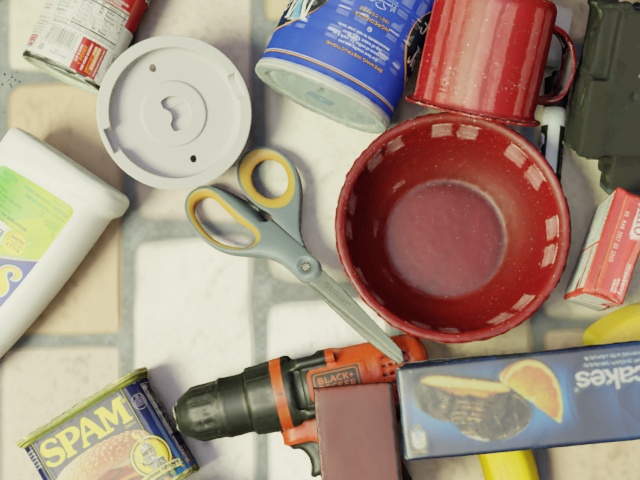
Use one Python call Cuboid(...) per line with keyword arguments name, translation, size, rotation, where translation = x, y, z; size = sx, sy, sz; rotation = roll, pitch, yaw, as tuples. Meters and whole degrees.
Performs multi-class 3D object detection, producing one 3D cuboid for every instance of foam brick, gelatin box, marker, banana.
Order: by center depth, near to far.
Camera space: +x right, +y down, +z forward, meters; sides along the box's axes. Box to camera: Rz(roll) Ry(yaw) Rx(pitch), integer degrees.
Cuboid(name="foam brick", translation=(0.025, 0.133, 0.692), size=(0.051, 0.053, 0.078), rotation=(-5, 79, 0))
Cuboid(name="gelatin box", translation=(0.197, 0.009, 0.728), size=(0.030, 0.089, 0.073), rotation=(20, 85, 6))
Cuboid(name="banana", translation=(0.121, 0.196, 0.737), size=(0.069, 0.037, 0.198), rotation=(-5, 87, -4))
Cuboid(name="marker", translation=(0.167, -0.064, 0.774), size=(0.020, 0.020, 0.121), rotation=(6, 84, 5))

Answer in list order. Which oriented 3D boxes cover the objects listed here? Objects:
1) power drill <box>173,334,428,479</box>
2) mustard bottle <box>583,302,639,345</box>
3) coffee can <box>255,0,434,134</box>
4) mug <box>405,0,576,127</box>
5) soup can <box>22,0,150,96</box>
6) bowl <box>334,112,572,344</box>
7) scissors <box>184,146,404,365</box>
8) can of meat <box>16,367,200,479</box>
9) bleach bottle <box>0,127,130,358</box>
Cuboid(name="power drill", translation=(0.002, 0.170, 0.741), size=(0.184, 0.057, 0.187), rotation=(-14, 83, 2))
Cuboid(name="mustard bottle", translation=(0.284, 0.056, 0.730), size=(0.191, 0.058, 0.096), rotation=(-31, 98, -1))
Cuboid(name="coffee can", translation=(0.030, -0.160, 0.754), size=(0.103, 0.103, 0.140), rotation=(24, 86, 7))
Cuboid(name="mug", translation=(0.122, -0.124, 0.718), size=(0.117, 0.093, 0.081), rotation=(6, 103, -19))
Cuboid(name="soup can", translation=(-0.168, -0.166, 0.787), size=(0.068, 0.068, 0.102), rotation=(24, 86, 6))
Cuboid(name="bowl", translation=(0.091, -0.005, 0.752), size=(0.162, 0.055, 0.162), rotation=(0, 80, 1))
Cuboid(name="scissors", translation=(-0.005, 0.001, 0.762), size=(0.202, 0.016, 0.096), rotation=(28, 79, 19))
Cuboid(name="can of meat", translation=(-0.148, 0.152, 0.756), size=(0.102, 0.057, 0.084), rotation=(-32, 85, 1))
Cuboid(name="bleach bottle", translation=(-0.249, 0.048, 0.773), size=(0.102, 0.068, 0.251), rotation=(33, 89, 7))
